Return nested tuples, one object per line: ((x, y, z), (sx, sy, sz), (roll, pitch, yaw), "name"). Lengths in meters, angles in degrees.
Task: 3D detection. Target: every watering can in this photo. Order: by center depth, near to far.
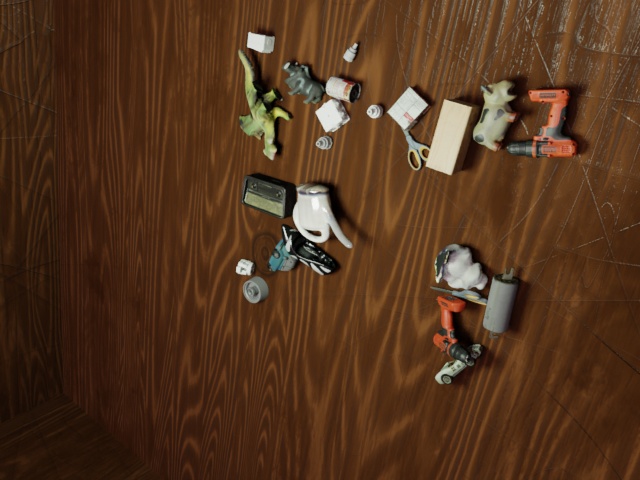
((0.006, -0.094, 1.866), (0.105, 0.222, 0.349), (-14, 19, -35), "watering can")

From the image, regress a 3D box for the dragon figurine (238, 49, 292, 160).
((-0.253, -0.497, 1.979), (0.123, 0.413, 0.239), (-20, -12, -44), "dragon figurine")

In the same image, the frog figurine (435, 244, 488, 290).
((0.451, 0.088, 1.629), (0.159, 0.137, 0.123), (13, 5, -8), "frog figurine")
